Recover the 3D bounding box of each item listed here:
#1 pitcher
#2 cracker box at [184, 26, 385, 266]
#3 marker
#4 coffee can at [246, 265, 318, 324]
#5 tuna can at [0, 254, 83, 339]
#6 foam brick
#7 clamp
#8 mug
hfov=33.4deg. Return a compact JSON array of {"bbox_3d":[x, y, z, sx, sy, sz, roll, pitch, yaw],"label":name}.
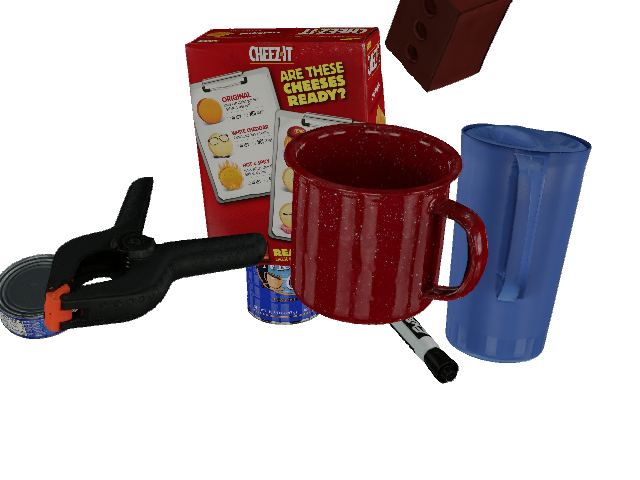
[{"bbox_3d":[0.199,0.005,1.122,0.148,0.243,0.145,-9,22,-39],"label":"pitcher"},{"bbox_3d":[-0.025,-0.083,0.973,0.164,0.214,0.072,3,25,15],"label":"cracker box"},{"bbox_3d":[0.070,0.071,0.815,0.020,0.020,0.121,0,27,-26],"label":"marker"},{"bbox_3d":[-0.047,0.024,1.386,0.103,0.140,0.103,-1,26,0],"label":"coffee can"},{"bbox_3d":[-0.272,0.055,1.036,0.086,0.034,0.086,-2,43,1],"label":"tuna can"},{"bbox_3d":[0.086,-0.149,0.721,0.051,0.053,0.078,-26,-25,-27],"label":"foam brick"},{"bbox_3d":[-0.133,0.007,0.742,0.120,0.039,0.171,27,34,32],"label":"clamp"},{"bbox_3d":[0.035,-0.005,0.565,0.117,0.081,0.093,19,32,29],"label":"mug"}]
